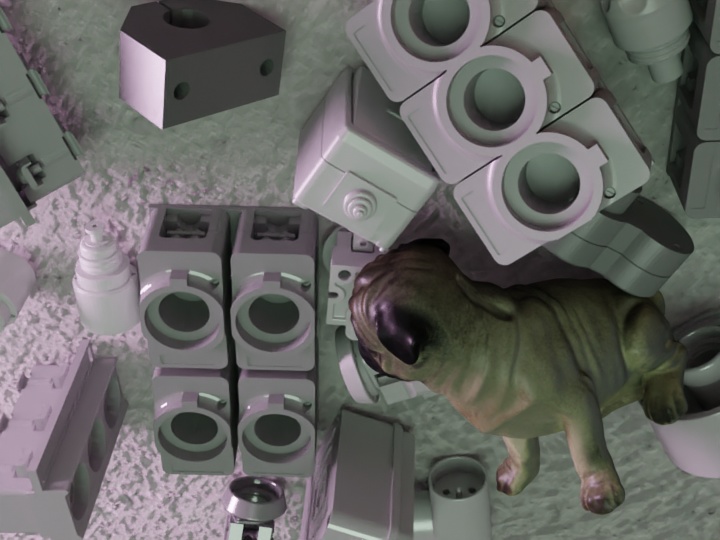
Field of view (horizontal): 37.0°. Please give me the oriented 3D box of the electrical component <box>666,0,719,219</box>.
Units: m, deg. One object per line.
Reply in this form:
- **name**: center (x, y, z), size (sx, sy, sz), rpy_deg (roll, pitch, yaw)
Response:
- **electrical component**: center (0.224, -0.103, 0.578), size (0.089, 0.061, 0.150), rpy_deg (-2, 126, 2)

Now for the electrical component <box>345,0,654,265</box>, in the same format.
- **electrical component**: center (0.073, -0.090, 0.554), size (0.089, 0.062, 0.150), rpy_deg (-32, 94, 22)

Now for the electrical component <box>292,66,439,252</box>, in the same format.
- **electrical component**: center (0.005, -0.061, 0.591), size (0.062, 0.096, 0.061), rpy_deg (28, 119, -18)

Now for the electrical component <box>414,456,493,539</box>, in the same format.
- **electrical component**: center (0.057, 0.181, 0.797), size (0.079, 0.044, 0.077), rpy_deg (-5, 126, 5)

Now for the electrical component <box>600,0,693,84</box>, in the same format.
- **electrical component**: center (0.156, -0.129, 0.572), size (0.043, 0.043, 0.062), rpy_deg (-21, 125, 15)

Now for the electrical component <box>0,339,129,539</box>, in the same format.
- **electrical component**: center (-0.201, 0.115, 0.706), size (0.063, 0.121, 0.078), rpy_deg (-1, 126, 5)

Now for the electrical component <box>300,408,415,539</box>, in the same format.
- **electrical component**: center (-0.002, 0.162, 0.743), size (0.057, 0.113, 0.078), rpy_deg (19, 124, -10)

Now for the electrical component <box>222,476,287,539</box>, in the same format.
- **electrical component**: center (-0.081, 0.187, 0.796), size (0.048, 0.066, 0.055), rpy_deg (9, 106, -5)

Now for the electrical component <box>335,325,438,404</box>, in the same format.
- **electrical component**: center (0.019, 0.054, 0.698), size (0.057, 0.058, 0.078), rpy_deg (-17, 127, 11)

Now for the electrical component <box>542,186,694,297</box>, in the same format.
- **electrical component**: center (0.139, -0.044, 0.628), size (0.138, 0.052, 0.073), rpy_deg (25, 123, -15)

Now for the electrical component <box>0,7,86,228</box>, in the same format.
- **electrical component**: center (-0.206, -0.093, 0.587), size (0.063, 0.079, 0.121), rpy_deg (-32, 124, -13)

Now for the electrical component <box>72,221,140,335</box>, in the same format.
- **electrical component**: center (-0.160, 0.005, 0.676), size (0.040, 0.040, 0.078), rpy_deg (0, 126, 1)

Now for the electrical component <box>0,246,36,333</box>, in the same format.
- **electrical component**: center (-0.233, 0.022, 0.670), size (0.040, 0.078, 0.040), rpy_deg (8, 137, 7)

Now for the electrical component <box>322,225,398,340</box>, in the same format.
- **electrical component**: center (0.000, 0.000, 0.660), size (0.048, 0.055, 0.066), rpy_deg (4, 125, -2)

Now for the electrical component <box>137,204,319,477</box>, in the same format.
- **electrical component**: center (-0.080, 0.053, 0.697), size (0.105, 0.060, 0.186), rpy_deg (1, 126, 0)

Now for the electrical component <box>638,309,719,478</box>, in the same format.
- **electrical component**: center (0.227, 0.070, 0.679), size (0.108, 0.108, 0.060), rpy_deg (-30, 114, 20)
